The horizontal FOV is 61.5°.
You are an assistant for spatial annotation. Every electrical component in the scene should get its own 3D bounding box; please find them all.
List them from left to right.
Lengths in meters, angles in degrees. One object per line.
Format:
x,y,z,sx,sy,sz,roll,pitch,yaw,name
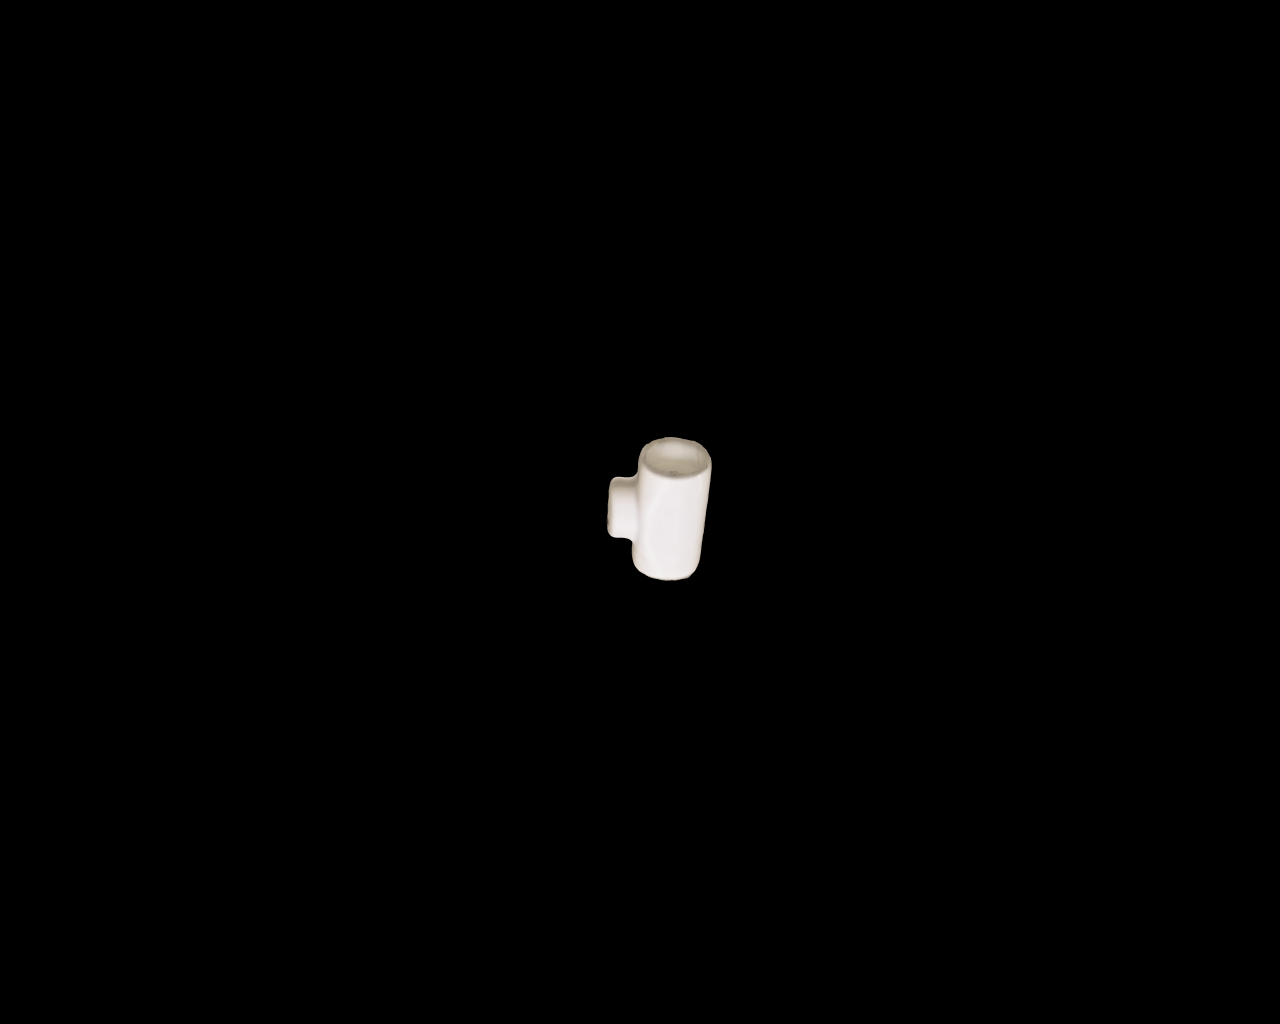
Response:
0.001,-0.003,0.650,0.079,0.077,0.044,3,36,-2,electrical component
